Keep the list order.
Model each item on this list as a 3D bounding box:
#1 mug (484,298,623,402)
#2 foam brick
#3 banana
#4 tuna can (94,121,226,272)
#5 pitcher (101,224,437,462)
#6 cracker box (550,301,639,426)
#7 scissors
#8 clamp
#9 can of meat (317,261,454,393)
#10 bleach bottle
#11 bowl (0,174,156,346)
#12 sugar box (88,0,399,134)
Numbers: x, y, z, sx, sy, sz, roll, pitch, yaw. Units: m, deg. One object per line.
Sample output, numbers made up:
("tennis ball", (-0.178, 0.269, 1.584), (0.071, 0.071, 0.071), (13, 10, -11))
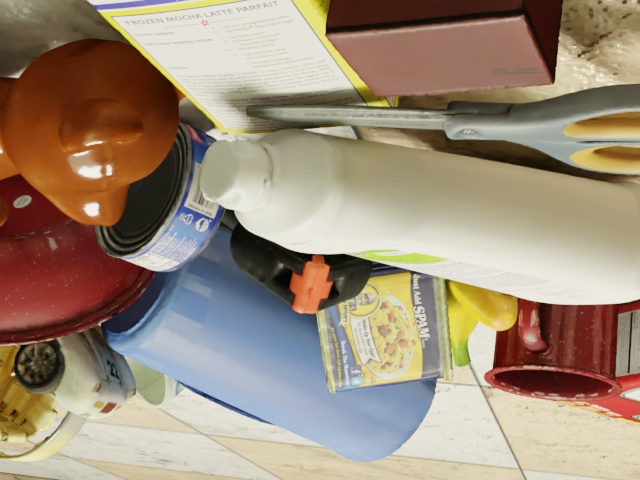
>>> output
("mug", (0.158, 0.057, 0.728), (0.093, 0.081, 0.117), (-3, 158, 30))
("foam brick", (0.050, -0.091, 0.412), (0.078, 0.051, 0.053), (0, 159, 25))
("banana", (0.104, 0.039, 0.717), (0.037, 0.069, 0.198), (-21, 167, -3))
("tuna can", (-0.089, -0.026, 0.604), (0.086, 0.086, 0.033), (-11, 154, 44))
("pitcher", (-0.043, 0.074, 0.796), (0.242, 0.149, 0.145), (28, -178, -34))
("cracker box", (0.295, 0.090, 0.775), (0.164, 0.072, 0.214), (19, 157, -26))
("scissors", (0.077, -0.046, 0.466), (0.202, 0.016, 0.096), (0, 166, 24))
("clamp", (-0.004, 0.001, 0.614), (0.120, 0.039, 0.171), (4, -160, -17))
("can of meat", (0.040, 0.048, 0.703), (0.084, 0.102, 0.057), (-8, -157, -1))
("bleach bottle", (0.058, -0.013, 0.531), (0.250, 0.068, 0.103), (10, 169, -38))
("bowl", (-0.186, -0.003, 0.675), (0.162, 0.162, 0.055), (6, 123, 10))
("sugar box", (-0.038, -0.102, 0.430), (0.093, 0.048, 0.176), (-2, 156, 23))
